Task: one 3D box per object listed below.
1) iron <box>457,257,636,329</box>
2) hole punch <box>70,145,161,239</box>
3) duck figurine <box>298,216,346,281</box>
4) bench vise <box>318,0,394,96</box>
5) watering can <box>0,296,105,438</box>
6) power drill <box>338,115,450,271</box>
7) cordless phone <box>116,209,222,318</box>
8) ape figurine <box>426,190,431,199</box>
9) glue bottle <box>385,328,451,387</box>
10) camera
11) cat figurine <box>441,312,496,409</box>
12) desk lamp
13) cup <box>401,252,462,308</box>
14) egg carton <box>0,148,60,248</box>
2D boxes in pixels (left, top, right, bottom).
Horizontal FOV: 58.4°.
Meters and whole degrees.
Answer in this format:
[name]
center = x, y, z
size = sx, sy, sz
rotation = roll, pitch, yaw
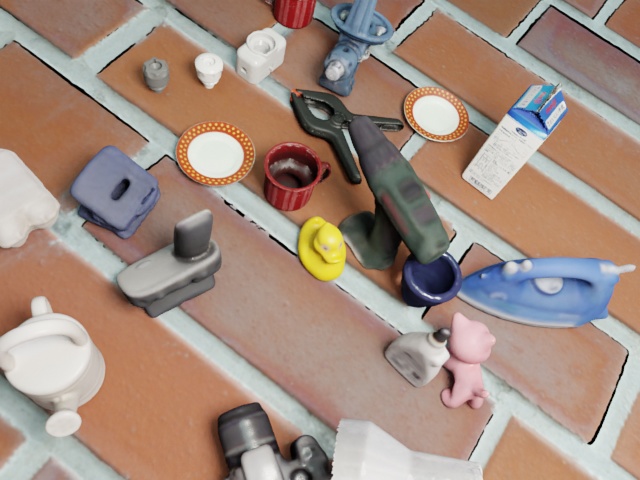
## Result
[iron]
center = 0.352, 0.063, 0.907
size = 0.258, 0.141, 0.118
rotation = 3, 64, -10
[hole punch]
center = -0.304, -0.074, 0.865
size = 0.101, 0.091, 0.109
rotation = 26, 62, 2
[duck figurine]
center = 0.008, 0.003, 0.895
size = 0.078, 0.086, 0.104
rotation = -13, 68, -17
[bench vise]
center = 0.077, -0.375, 1.018
size = 0.121, 0.219, 0.207
rotation = 10, 63, -7
[watering can]
center = -0.323, 0.147, 0.695
size = 0.101, 0.194, 0.172
rotation = -39, 77, -25
[power drill]
center = 0.095, -0.048, 0.869
size = 0.076, 0.208, 0.229
rotation = -30, 73, -23
[cordless phone]
center = -0.208, 0.021, 0.786
size = 0.148, 0.185, 0.094
rotation = -32, 74, -23
[ape figurine]
center = 0.157, -0.052, 0.950
size = 0.076, 0.092, 0.077
rotation = -30, 74, -23
[glue bottle]
center = 0.147, 0.154, 0.801
size = 0.037, 0.173, 0.078
rotation = -39, 77, -25
[camera]
center = -0.068, 0.277, 0.738
size = 0.143, 0.101, 0.136
rotation = -16, 68, -18
[cat figurine]
center = 0.221, 0.175, 0.838
size = 0.067, 0.117, 0.128
rotation = -1, 64, -12
[desk lamp]
center = 0.095, 0.297, 0.698
size = 0.203, 0.213, 0.118
rotation = 11, 63, -6
[cup]
center = 0.161, 0.056, 0.896
size = 0.092, 0.095, 0.117
rotation = 3, 64, -10
[egg carton]
center = -0.462, -0.062, 0.838
size = 0.150, 0.069, 0.107
rotation = 44, 64, 11
